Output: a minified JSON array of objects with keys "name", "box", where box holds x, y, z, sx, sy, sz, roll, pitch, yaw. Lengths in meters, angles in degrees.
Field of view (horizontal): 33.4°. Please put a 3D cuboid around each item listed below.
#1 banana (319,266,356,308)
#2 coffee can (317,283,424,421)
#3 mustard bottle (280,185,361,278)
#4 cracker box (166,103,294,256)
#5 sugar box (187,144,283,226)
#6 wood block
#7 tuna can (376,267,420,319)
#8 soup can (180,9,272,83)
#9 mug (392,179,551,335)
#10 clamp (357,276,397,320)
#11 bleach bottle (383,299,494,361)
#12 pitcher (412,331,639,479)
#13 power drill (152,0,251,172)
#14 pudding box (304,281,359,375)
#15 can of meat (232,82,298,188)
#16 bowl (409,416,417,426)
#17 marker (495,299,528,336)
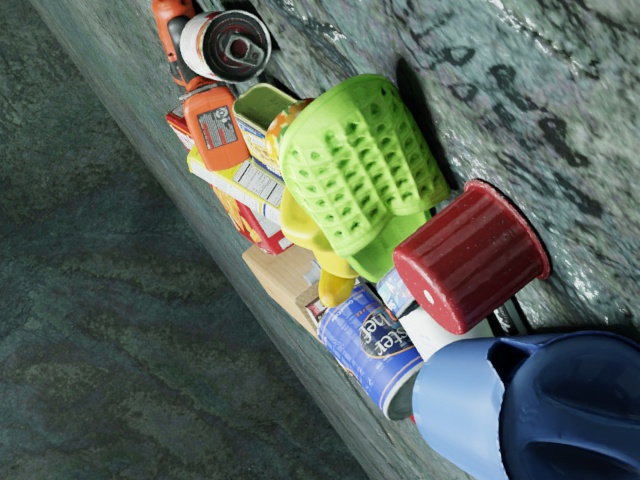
[{"name":"banana","box":[0.007,0.004,1.094,0.069,0.037,0.198,20,-145,-33]},{"name":"coffee can","box":[0.078,0.133,1.287,0.140,0.102,0.103,47,169,31]},{"name":"mustard bottle","box":[0.026,-0.017,0.994,0.058,0.096,0.191,16,168,24]},{"name":"cracker box","box":[-0.118,-0.092,1.488,0.213,0.072,0.164,58,169,-24]},{"name":"sugar box","box":[-0.079,-0.065,1.323,0.176,0.048,0.093,29,172,1]},{"name":"wood block","box":[-0.022,0.057,1.521,0.090,0.090,0.206,57,169,-28]},{"name":"tuna can","box":[0.090,0.028,0.904,0.034,0.086,0.086,52,171,11]},{"name":"soup can","box":[-0.094,-0.189,1.037,0.068,0.068,0.102,56,171,-20]},{"name":"mug","box":[0.103,0.012,0.794,0.093,0.081,0.117,58,169,-31]},{"name":"clamp","box":[0.046,0.021,1.220,0.120,0.039,0.171,44,168,51]},{"name":"bleach bottle","box":[0.150,0.139,1.035,0.250,0.068,0.103,61,168,-26]},{"name":"pitcher","box":[0.161,0.140,0.808,0.243,0.145,0.149,165,101,-78]},{"name":"power drill","box":[-0.131,-0.163,1.189,0.184,0.057,0.188,72,174,-47]},{"name":"pudding box","box":[0.044,0.106,1.384,0.113,0.090,0.039,59,170,-29]},{"name":"can of meat","box":[-0.038,-0.104,1.094,0.102,0.057,0.084,35,159,38]},{"name":"bowl","box":[0.137,0.207,1.420,0.162,0.055,0.162,50,170,12]},{"name":"marker","box":[0.158,0.062,0.901,0.121,0.020,0.020,59,169,-32]}]
